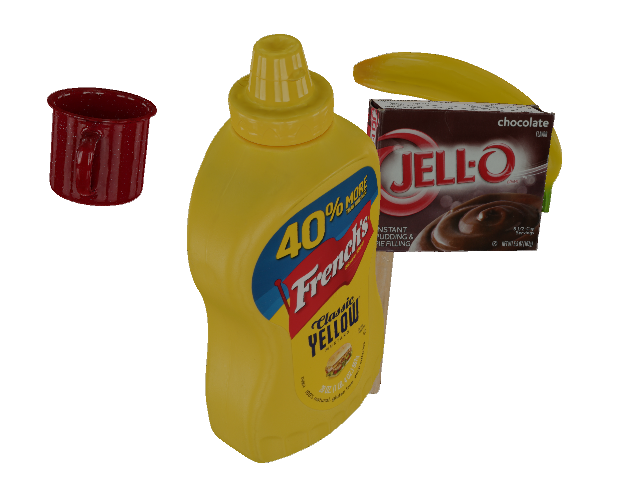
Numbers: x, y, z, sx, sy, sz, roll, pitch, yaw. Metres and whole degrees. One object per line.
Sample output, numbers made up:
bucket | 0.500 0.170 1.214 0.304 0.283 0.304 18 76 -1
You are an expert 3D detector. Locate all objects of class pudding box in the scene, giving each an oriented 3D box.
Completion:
pudding box | 0.083 -0.041 0.666 0.113 0.090 0.039 -1 20 -12

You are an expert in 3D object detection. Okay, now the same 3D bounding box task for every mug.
mug | -0.192 -0.076 0.920 0.093 0.081 0.117 7 23 -6

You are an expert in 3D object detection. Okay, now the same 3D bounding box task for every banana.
banana | 0.122 -0.103 0.854 0.198 0.069 0.037 35 3 -2

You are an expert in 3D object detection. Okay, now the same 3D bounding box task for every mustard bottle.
mustard bottle | -0.013 0.001 0.457 0.058 0.192 0.096 29 48 34

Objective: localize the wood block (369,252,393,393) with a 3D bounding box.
wood block | 0.028 0.043 1.096 0.090 0.206 0.090 6 26 3
